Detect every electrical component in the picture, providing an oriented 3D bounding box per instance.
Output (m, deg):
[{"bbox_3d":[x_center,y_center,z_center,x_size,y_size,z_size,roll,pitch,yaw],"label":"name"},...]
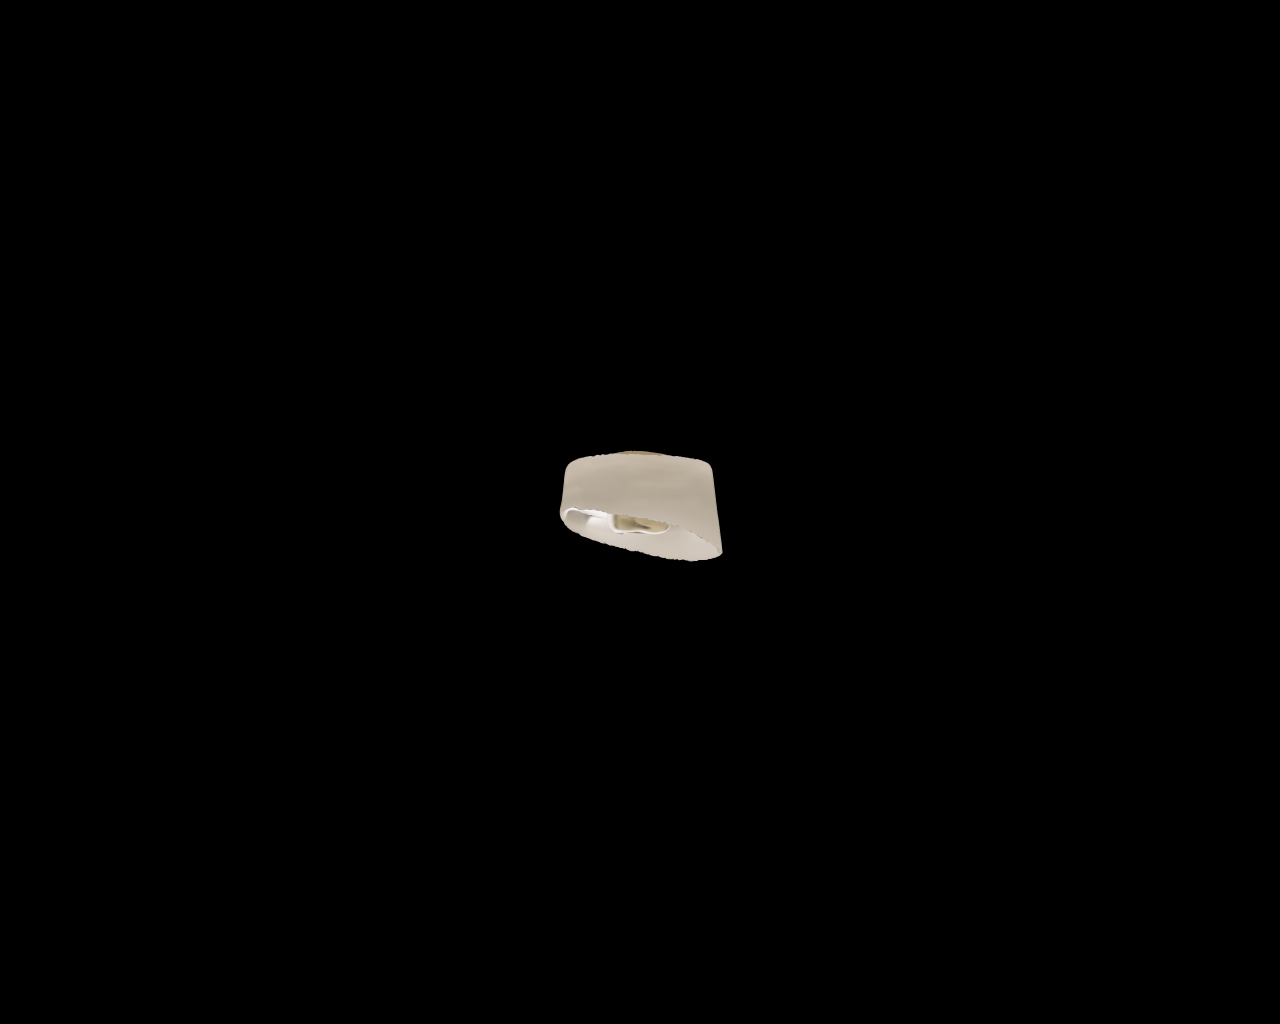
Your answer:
[{"bbox_3d":[0.001,-0.003,0.650,0.099,0.064,0.099,0,-10,0],"label":"electrical component"}]
